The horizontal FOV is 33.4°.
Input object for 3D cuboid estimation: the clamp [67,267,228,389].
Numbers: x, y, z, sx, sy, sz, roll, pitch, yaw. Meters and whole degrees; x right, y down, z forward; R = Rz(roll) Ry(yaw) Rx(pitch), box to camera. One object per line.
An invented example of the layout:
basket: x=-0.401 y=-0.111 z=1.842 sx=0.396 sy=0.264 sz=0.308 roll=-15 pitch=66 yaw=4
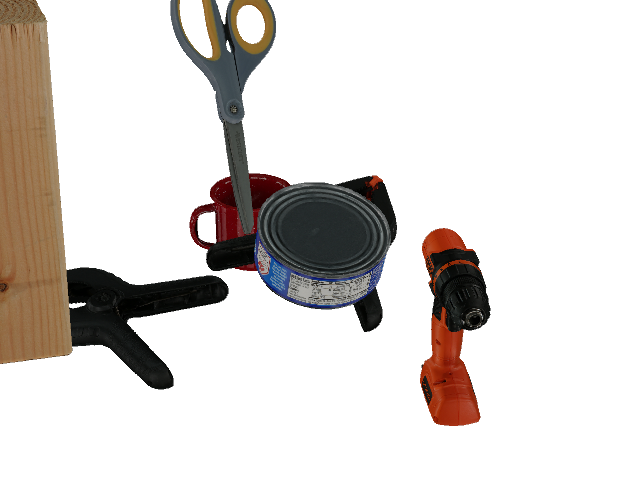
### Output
clamp: x=-0.163 y=0.054 z=0.870 sx=0.172 sy=0.039 sz=0.120 roll=19 pitch=38 yaw=21

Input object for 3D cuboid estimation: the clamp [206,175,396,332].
clamp: x=0.019 y=0.003 z=0.974 sx=0.165 sy=0.036 sz=0.209 roll=26 pitch=38 yaw=21

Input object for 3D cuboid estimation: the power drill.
power drill: x=0.144 y=0.100 z=1.139 sx=0.057 sy=0.188 sz=0.184 roll=-1 pitch=25 yaw=-2

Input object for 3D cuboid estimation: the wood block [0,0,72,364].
wood block: x=-0.206 y=-0.036 z=0.644 sx=0.090 sy=0.206 sz=0.090 roll=-6 pitch=24 yaw=-18

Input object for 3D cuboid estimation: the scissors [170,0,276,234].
scissors: x=-0.057 y=-0.113 z=0.836 sx=0.096 sy=0.202 sz=0.016 roll=-23 pitch=2 yaw=-31

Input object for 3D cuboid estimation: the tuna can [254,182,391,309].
tuna can: x=0.000 y=0.003 z=0.686 sx=0.086 sy=0.034 sz=0.086 roll=5 pitch=44 yaw=-5

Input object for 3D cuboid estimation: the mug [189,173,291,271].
mug: x=-0.088 y=-0.018 z=1.189 sx=0.117 sy=0.081 sz=0.093 roll=-7 pitch=30 yaw=-16
